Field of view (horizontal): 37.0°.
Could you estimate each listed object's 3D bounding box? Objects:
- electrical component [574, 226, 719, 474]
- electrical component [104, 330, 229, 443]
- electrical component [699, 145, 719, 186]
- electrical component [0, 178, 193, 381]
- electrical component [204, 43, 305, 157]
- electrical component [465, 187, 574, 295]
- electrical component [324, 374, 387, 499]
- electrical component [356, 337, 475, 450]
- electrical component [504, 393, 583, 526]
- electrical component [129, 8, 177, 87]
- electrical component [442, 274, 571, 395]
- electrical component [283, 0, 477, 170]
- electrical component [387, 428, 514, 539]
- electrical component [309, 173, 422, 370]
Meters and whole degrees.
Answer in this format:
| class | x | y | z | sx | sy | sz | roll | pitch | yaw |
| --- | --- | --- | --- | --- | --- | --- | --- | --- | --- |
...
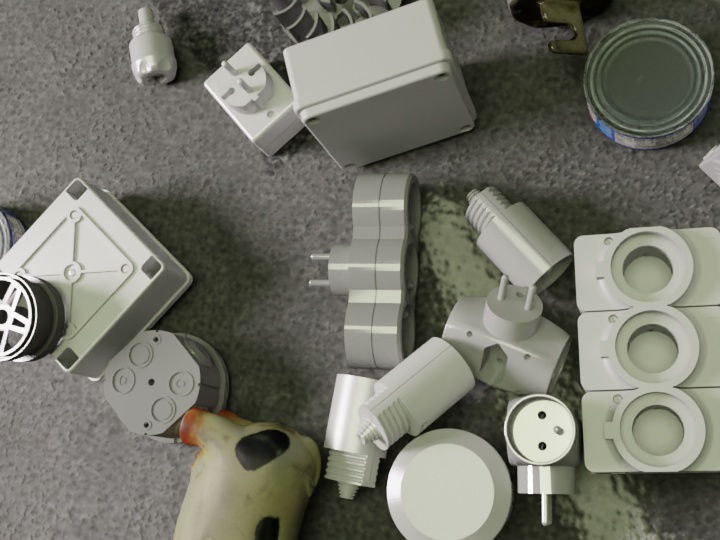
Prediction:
| class | x | y | z | sx | sy | sz | roll | pitch | yaw |
| --- | --- | --- | --- | --- | --- | --- | --- | --- | --- |
| electrical component | 0.186 | 0.053 | 0.684 | 0.089 | 0.062 | 0.150 | -4 | 77 | 14 |
| electrical component | -0.139 | 0.083 | 0.771 | 0.080 | 0.051 | 0.080 | -3 | 77 | 14 |
| electrical component | 0.266 | -0.084 | 0.674 | 0.100 | 0.100 | 0.048 | -45 | 84 | 2 |
| electrical component | -0.201 | 0.007 | 0.802 | 0.109 | 0.056 | 0.108 | 43 | 92 | 19 |
| electrical component | -0.080 | -0.131 | 0.788 | 0.047 | 0.077 | 0.065 | -42 | 71 | 3 |
| electrical component | 0.102 | -0.024 | 0.734 | 0.043 | 0.043 | 0.081 | -42 | 71 | 3 |
| electrical component | -0.002 | 0.115 | 0.732 | 0.043 | 0.043 | 0.081 | 8 | 80 | 17 |
| electrical component | 0.031 | 0.085 | 0.699 | 0.081 | 0.043 | 0.043 | -37 | 70 | -20 |
| electrical component | 0.117 | 0.121 | 0.680 | 0.044 | 0.077 | 0.079 | -2 | 78 | 15 |
| electrical component | -0.164 | -0.177 | 0.844 | 0.035 | 0.035 | 0.061 | -16 | 72 | 11 |
| electrical component | 0.099 | 0.037 | 0.707 | 0.077 | 0.079 | 0.043 | 21 | 42 | 18 |
| electrical component | 0.016 | -0.125 | 0.745 | 0.109 | 0.109 | 0.056 | -17 | 72 | 11 |
| electrical component | 0.061 | 0.145 | 0.704 | 0.080 | 0.051 | 0.080 | -3 | 77 | 15 |
| electrical component | 0.000 | 0.000 | 0.751 | 0.074 | 0.052 | 0.138 | 0 | 78 | 15 |
